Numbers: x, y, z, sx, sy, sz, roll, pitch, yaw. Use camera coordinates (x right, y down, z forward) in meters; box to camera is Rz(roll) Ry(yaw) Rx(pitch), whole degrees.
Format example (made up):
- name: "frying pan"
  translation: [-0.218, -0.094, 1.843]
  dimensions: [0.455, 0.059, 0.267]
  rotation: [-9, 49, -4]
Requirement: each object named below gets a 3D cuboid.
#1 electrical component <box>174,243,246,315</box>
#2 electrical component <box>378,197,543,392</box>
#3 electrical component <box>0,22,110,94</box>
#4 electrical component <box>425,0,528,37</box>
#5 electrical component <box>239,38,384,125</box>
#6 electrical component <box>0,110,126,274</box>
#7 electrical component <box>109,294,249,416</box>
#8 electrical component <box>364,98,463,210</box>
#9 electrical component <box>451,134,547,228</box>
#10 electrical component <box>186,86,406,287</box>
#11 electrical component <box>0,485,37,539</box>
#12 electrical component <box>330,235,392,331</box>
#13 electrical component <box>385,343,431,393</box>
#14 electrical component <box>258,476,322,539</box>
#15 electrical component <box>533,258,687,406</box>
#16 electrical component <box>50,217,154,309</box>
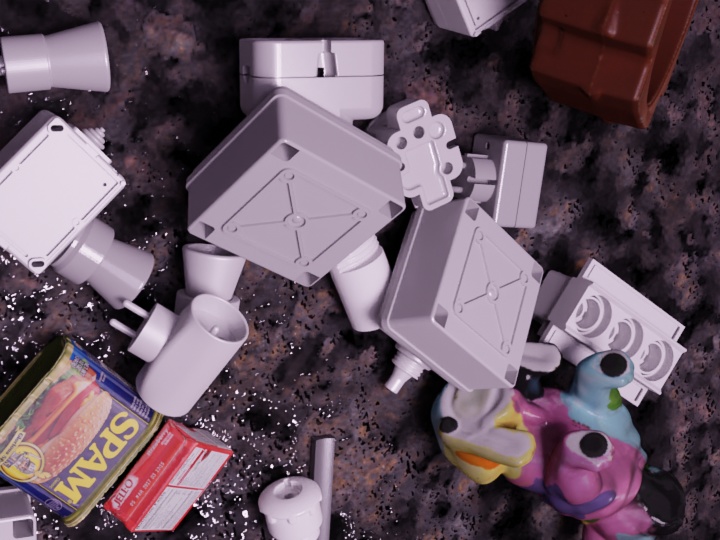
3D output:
- name: "electrical component"
  translation: [-0.105, 0.013, 0.750]
  dimensions: [0.045, 0.045, 0.055]
  rotation: [4, 101, -26]
- name: "electrical component"
  translation: [0.077, 0.020, 0.802]
  dimensions: [0.109, 0.056, 0.108]
  rotation: [39, 57, -36]
- name: "electrical component"
  translation: [-0.193, -0.131, 0.674]
  dimensions: [0.065, 0.044, 0.044]
  rotation: [-9, 107, -18]
- name: "electrical component"
  translation: [0.077, -0.215, 0.773]
  dimensions: [0.062, 0.061, 0.096]
  rotation: [-37, 124, -13]
- name: "electrical component"
  translation: [-0.033, -0.129, 0.742]
  dimensions: [0.095, 0.054, 0.059]
  rotation: [-6, 105, -24]
- name: "electrical component"
  translation: [-0.198, -0.056, 0.679]
  dimensions: [0.096, 0.061, 0.061]
  rotation: [-48, 117, -8]
- name: "electrical component"
  translation: [-0.127, 0.048, 0.712]
  dimensions: [0.079, 0.043, 0.077]
  rotation: [33, 119, -13]
- name: "electrical component"
  translation: [0.035, -0.087, 0.783]
  dimensions: [0.058, 0.057, 0.078]
  rotation: [-26, 112, -18]
- name: "electrical component"
  translation: [0.095, -0.069, 0.822]
  dimensions: [0.077, 0.047, 0.065]
  rotation: [2, 102, -26]
- name: "electrical component"
  translation: [-0.044, -0.053, 0.723]
  dimensions: [0.109, 0.056, 0.109]
  rotation: [26, 131, -33]
- name: "electrical component"
  translation: [-0.272, 0.207, 0.713]
  dimensions: [0.109, 0.056, 0.108]
  rotation: [-3, 104, -25]
- name: "electrical component"
  translation: [0.000, 0.000, 0.797]
  dimensions: [0.043, 0.043, 0.081]
  rotation: [-29, 113, -16]
- name: "electrical component"
  translation: [0.041, 0.068, 0.839]
  dimensions: [0.035, 0.035, 0.061]
  rotation: [35, 89, -28]
- name: "electrical component"
  translation: [-0.050, 0.193, 0.823]
  dimensions: [0.048, 0.048, 0.062]
  rotation: [-20, 118, -20]
- name: "electrical component"
  translation: [0.203, 0.050, 0.895]
  dimensions: [0.121, 0.063, 0.078]
  rotation: [32, 88, -28]
- name: "electrical component"
  translation: [-0.172, -0.006, 0.713]
  dimensions: [0.055, 0.045, 0.045]
  rotation: [36, 86, -28]
